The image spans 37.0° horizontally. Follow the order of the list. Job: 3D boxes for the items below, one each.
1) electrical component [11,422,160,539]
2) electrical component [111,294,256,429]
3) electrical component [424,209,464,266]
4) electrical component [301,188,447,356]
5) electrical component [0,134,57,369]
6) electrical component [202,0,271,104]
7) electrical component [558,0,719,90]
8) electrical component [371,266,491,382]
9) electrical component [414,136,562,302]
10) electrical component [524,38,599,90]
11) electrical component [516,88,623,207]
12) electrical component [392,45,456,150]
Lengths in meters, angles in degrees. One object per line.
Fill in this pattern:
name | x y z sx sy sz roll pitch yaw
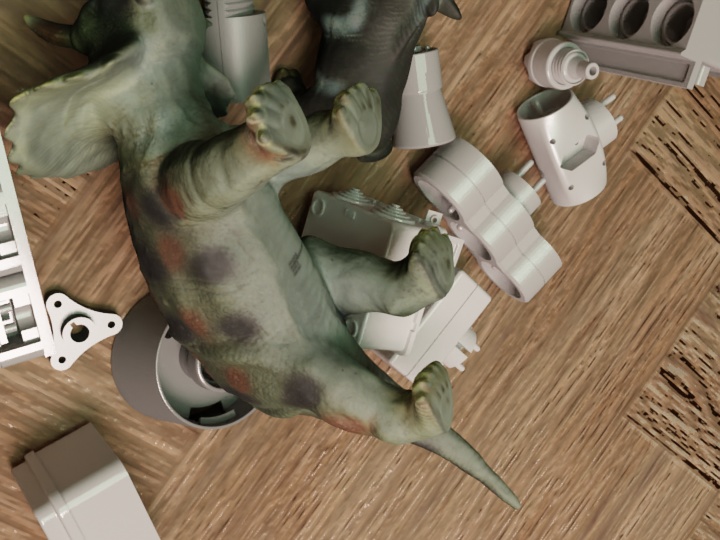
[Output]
electrical component | -0.167 0.165 0.684 0.057 0.078 0.113 -29 118 -21
electrical component | -0.105 0.056 0.703 0.099 0.064 0.099 -5 99 -36
electrical component | 0.036 -0.012 0.747 0.048 0.055 0.066 15 99 -31
electrical component | 0.000 0.000 0.708 0.048 0.100 0.099 8 102 -43
electrical component | -0.222 -0.026 0.584 0.062 0.089 0.150 -17 114 -23
electrical component | -0.078 -0.144 0.649 0.043 0.043 0.081 -12 112 -25
electrical component | 0.206 -0.169 0.748 0.063 0.121 0.078 12 100 -34
electrical component | 0.059 0.046 0.784 0.076 0.047 0.083 41 85 -32
electrical component | 0.105 -0.047 0.775 0.073 0.052 0.138 -46 121 -8
electrical component | 0.145 -0.144 0.759 0.035 0.061 0.035 -9 110 -26
electrical component | 0.162 -0.100 0.793 0.079 0.043 0.077 -36 119 -14
electrical component | 0.039 -0.118 0.723 0.044 0.044 0.065 -16 109 -23
